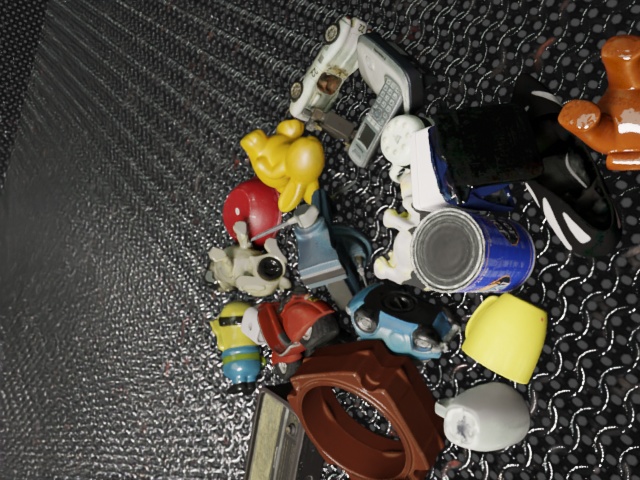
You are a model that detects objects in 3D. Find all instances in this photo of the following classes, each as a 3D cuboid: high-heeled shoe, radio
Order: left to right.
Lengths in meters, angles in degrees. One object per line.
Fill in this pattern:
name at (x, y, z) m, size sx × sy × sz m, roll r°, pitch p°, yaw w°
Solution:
radio at (-0.062, 0.385, 0.956) m, size 0.131 × 0.073 × 0.229 m, roll 14°, pitch 97°, yaw 45°
high-heeled shoe at (0.272, -0.098, 0.617) m, size 0.086 × 0.145 × 0.248 m, roll -20°, pitch 80°, yaw 14°

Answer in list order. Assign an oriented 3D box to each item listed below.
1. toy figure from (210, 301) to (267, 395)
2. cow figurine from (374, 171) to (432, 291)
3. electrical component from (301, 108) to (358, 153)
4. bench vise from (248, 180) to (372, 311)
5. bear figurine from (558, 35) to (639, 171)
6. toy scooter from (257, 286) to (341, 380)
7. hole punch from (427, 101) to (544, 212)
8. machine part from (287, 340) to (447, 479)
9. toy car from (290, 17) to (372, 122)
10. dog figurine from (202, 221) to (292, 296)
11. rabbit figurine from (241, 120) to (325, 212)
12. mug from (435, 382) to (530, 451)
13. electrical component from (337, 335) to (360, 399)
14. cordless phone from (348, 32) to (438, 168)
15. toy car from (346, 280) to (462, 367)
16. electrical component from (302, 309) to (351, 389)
toy figure at (-0.154, 0.210, 1.061) m, size 0.089 × 0.082 × 0.180 m, roll -22°, pitch 62°, yaw 21°
cow figurine at (0.145, -0.013, 0.790) m, size 0.098 × 0.068 × 0.167 m, roll 21°, pitch 107°, yaw 38°
electrical component at (0.019, -0.189, 0.918) m, size 0.045 × 0.102 × 0.078 m, roll -65°, pitch 25°, yaw -3°
bench vise at (0.008, -0.007, 0.861) m, size 0.129 × 0.223 × 0.241 m, roll -27°, pitch 39°, yaw 21°
bear figurine at (0.369, -0.111, 0.542) m, size 0.120 × 0.131 × 0.196 m, roll -56°, pitch 44°, yaw 6°
toy scooter at (-0.048, 0.136, 0.881) m, size 0.135 × 0.075 × 0.183 m, roll 57°, pitch 133°, yaw 24°
hole punch at (0.191, -0.095, 0.652) m, size 0.092 × 0.116 × 0.142 m, roll 90°, pitch 175°, yaw -69°
machine part at (0.064, 0.251, 0.775) m, size 0.201 × 0.087 × 0.200 m, roll -19°, pitch 105°, yaw 41°
toy car at (0.017, -0.294, 0.943) m, size 0.201 × 0.073 × 0.056 m, roll -52°, pitch 50°, yaw 29°
dog figurine at (-0.147, 0.073, 1.077) m, size 0.172 × 0.121 × 0.190 m, roll 45°, pitch 151°, yaw 10°
rabbit figurine at (-0.052, -0.132, 0.949) m, size 0.173 × 0.122 × 0.162 m, roll 5°, pitch 105°, yaw 58°
mug at (0.198, 0.225, 0.692) m, size 0.110 × 0.107 × 0.080 m, roll 13°, pitch 94°, yaw 43°
electrical component at (0.066, 0.186, 0.868) m, size 0.075 × 0.047 × 0.119 m, roll 31°, pitch 109°, yaw 41°
cordless phone at (0.086, -0.220, 0.866) m, size 0.147 × 0.088 × 0.184 m, roll 54°, pitch 126°, yaw 33°
toy car at (0.121, 0.134, 0.792) m, size 0.162 × 0.109 × 0.102 m, roll 20°, pitch 126°, yaw 28°
electrical component at (-0.011, 0.178, 0.938) m, size 0.115 × 0.058 × 0.134 m, roll 24°, pitch 103°, yaw 41°
